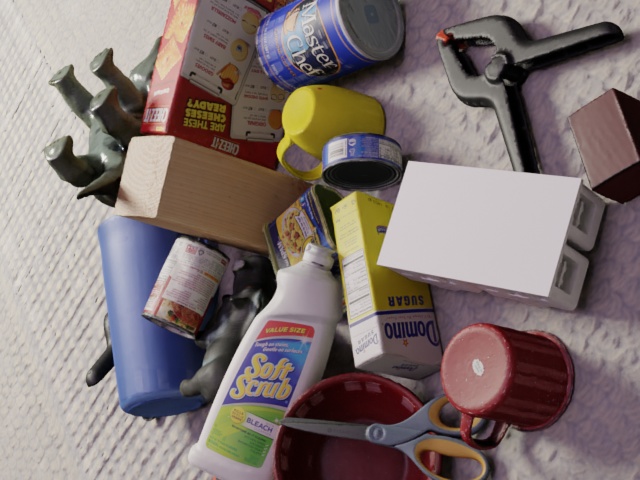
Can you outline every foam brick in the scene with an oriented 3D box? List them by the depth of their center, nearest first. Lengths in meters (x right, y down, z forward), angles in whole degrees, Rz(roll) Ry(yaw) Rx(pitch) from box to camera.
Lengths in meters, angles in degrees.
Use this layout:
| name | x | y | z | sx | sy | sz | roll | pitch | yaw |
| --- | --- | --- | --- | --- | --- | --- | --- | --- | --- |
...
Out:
| name | x | y | z | sx | sy | sz | roll | pitch | yaw |
| --- | --- | --- | --- | --- | --- | --- | --- | --- | --- |
| foam brick | 0.256 | -0.081 | 0.915 | 0.051 | 0.052 | 0.078 | -34 | 54 | 37 |

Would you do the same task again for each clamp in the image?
| name | x | y | z | sx | sy | sz | roll | pitch | yaw |
| --- | --- | --- | --- | --- | --- | --- | --- | --- | --- |
| clamp | 0.189 | -0.169 | 1.031 | 0.165 | 0.036 | 0.210 | -57 | 43 | 18 |
| clamp | -0.245 | 0.150 | 1.389 | 0.039 | 0.120 | 0.171 | -18 | 40 | 23 |

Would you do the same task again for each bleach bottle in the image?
| name | x | y | z | sx | sy | sz | roll | pitch | yaw |
| --- | --- | --- | --- | --- | --- | --- | --- | --- | --- |
| bleach bottle | -0.046 | 0.122 | 1.074 | 0.103 | 0.068 | 0.251 | 21 | 96 | 17 |

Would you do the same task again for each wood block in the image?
| name | x | y | z | sx | sy | sz | roll | pitch | yaw |
| --- | --- | --- | --- | --- | --- | --- | --- | --- | --- |
| wood block | -0.114 | -0.046 | 1.203 | 0.090 | 0.205 | 0.091 | 5 | 81 | 49 |

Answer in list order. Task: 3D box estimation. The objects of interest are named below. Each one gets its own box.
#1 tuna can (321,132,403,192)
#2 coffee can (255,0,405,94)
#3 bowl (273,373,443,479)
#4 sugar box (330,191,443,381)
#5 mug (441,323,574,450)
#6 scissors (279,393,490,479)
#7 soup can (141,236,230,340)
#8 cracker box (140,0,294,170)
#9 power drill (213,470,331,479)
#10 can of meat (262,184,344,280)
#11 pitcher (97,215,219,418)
| name | x | y | z | sx | sy | sz | roll | pitch | yaw |
| --- | --- | --- | --- | --- | --- | --- | --- | --- | --- |
| tuna can | 0.045 | -0.082 | 1.128 | 0.086 | 0.086 | 0.034 | -18 | 63 | 44 |
| coffee can | 0.010 | -0.232 | 1.203 | 0.141 | 0.102 | 0.103 | -15 | 67 | 45 |
| bowl | 0.038 | 0.212 | 1.030 | 0.162 | 0.055 | 0.162 | -3 | 70 | 8 |
| sugar box | 0.066 | 0.045 | 1.057 | 0.048 | 0.093 | 0.176 | -33 | 55 | 36 |
| mug | 0.156 | 0.129 | 0.937 | 0.093 | 0.081 | 0.117 | 29 | 100 | 49 |
| scissors | 0.069 | 0.167 | 1.001 | 0.202 | 0.016 | 0.096 | 20 | 76 | 18 |
| soup can | -0.154 | 0.054 | 1.227 | 0.069 | 0.068 | 0.102 | 8 | 70 | 49 |
| cracker box | -0.111 | -0.208 | 1.286 | 0.072 | 0.163 | 0.214 | 9 | 84 | 52 |
| power drill | -0.036 | 0.282 | 1.125 | 0.188 | 0.057 | 0.184 | -17 | 62 | 41 |
| can of meat | -0.008 | 0.001 | 1.150 | 0.084 | 0.057 | 0.102 | -41 | 50 | 30 |
| pitcher | -0.194 | 0.087 | 1.317 | 0.149 | 0.145 | 0.243 | 108 | 155 | -66 |
